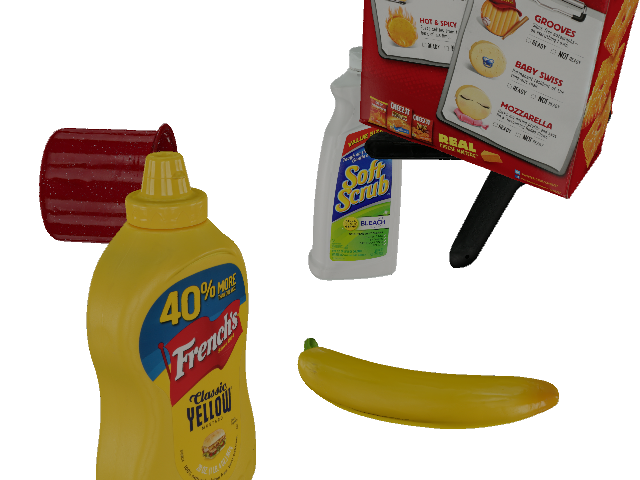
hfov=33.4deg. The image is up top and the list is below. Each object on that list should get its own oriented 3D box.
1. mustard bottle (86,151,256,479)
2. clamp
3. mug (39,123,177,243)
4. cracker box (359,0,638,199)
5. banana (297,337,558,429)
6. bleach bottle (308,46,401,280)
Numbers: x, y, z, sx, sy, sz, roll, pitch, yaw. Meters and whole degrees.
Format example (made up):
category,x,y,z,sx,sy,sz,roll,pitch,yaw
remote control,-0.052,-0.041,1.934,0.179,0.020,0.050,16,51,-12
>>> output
category,x,y,z,sx,sy,sz,roll,pitch,yaw
mustard bottle,-0.076,0.049,0.551,0.058,0.192,0.096,11,20,37
clamp,0.159,-0.068,0.900,0.210,0.165,0.036,-22,-39,-2
mug,-0.149,-0.040,0.776,0.081,0.093,0.117,2,7,4
cracker box,0.114,-0.150,0.686,0.164,0.214,0.072,23,47,23
banana,0.059,0.098,0.732,0.198,0.037,0.069,10,35,28
bleach bottle,0.037,-0.083,1.155,0.102,0.251,0.068,-3,25,-7
